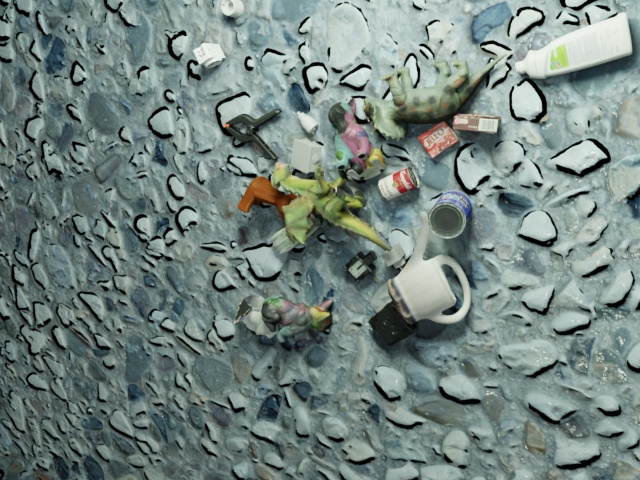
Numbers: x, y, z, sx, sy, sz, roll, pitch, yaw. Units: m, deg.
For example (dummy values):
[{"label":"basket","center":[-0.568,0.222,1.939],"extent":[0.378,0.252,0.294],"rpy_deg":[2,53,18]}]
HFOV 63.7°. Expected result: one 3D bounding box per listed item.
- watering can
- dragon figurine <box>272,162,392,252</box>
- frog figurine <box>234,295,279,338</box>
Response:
[{"label":"watering can","center":[0.298,0.106,1.506],"extent":[0.223,0.105,0.345],"rpy_deg":[-27,99,9]},{"label":"dragon figurine","center":[0.005,-0.077,1.529],"extent":[0.239,0.124,0.410],"rpy_deg":[-36,90,28]},{"label":"frog figurine","center":[-0.208,0.268,1.813],"extent":[0.158,0.125,0.136],"rpy_deg":[27,111,-26]}]
